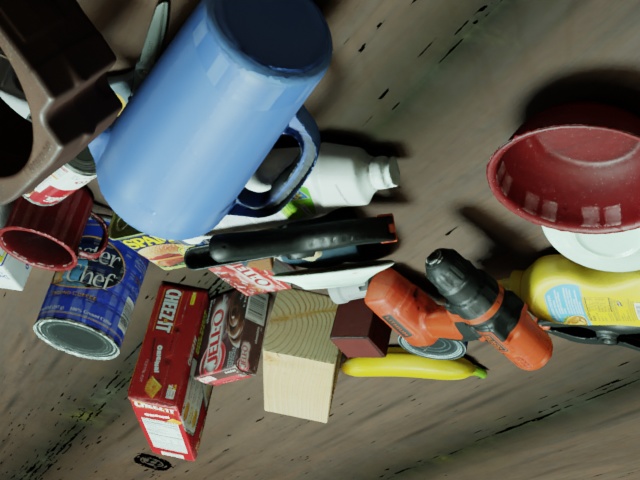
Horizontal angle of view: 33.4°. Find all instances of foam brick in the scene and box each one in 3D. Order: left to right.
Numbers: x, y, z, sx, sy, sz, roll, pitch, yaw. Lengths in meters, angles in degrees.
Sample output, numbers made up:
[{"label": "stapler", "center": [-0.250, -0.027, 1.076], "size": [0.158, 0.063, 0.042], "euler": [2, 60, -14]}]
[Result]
[{"label": "foam brick", "center": [0.052, 0.092, 1.241], "size": [0.051, 0.078, 0.053], "euler": [-3, 146, 32]}]

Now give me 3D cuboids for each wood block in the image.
[{"label": "wood block", "center": [-0.020, 0.151, 1.367], "size": [0.091, 0.090, 0.206], "euler": [12, 151, 4]}]

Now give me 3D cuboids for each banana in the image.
[{"label": "banana", "center": [0.113, 0.165, 1.385], "size": [0.198, 0.037, 0.069], "euler": [2, 148, 21]}]

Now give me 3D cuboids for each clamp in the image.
[{"label": "clamp", "center": [-0.029, 0.002, 1.040], "size": [0.209, 0.036, 0.165], "euler": [-8, 179, -23]}, {"label": "clamp", "center": [0.321, 0.091, 1.158], "size": [0.171, 0.039, 0.120], "euler": [8, 149, 11]}]

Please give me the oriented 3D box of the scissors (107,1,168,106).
[{"label": "scissors", "center": [-0.175, -0.154, 0.965], "size": [0.096, 0.016, 0.202], "euler": [8, 152, 2]}]

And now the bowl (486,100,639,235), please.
[{"label": "bowl", "center": [0.224, -0.069, 0.900], "size": [0.162, 0.055, 0.162], "euler": [11, 151, 6]}]

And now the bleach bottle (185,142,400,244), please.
[{"label": "bleach bottle", "center": [-0.040, -0.050, 1.049], "size": [0.251, 0.068, 0.102], "euler": [-5, 153, 26]}]

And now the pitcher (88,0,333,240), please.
[{"label": "pitcher", "center": [-0.080, -0.106, 0.892], "size": [0.148, 0.145, 0.243], "euler": [-20, 165, -37]}]

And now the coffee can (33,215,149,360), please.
[{"label": "coffee can", "center": [-0.263, 0.056, 1.252], "size": [0.103, 0.140, 0.103], "euler": [11, 151, 6]}]

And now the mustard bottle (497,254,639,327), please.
[{"label": "mustard bottle", "center": [0.271, 0.051, 1.090], "size": [0.192, 0.058, 0.096], "euler": [-1, 147, 25]}]

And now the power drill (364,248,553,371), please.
[{"label": "power drill", "center": [0.132, 0.069, 1.130], "size": [0.184, 0.057, 0.188], "euler": [43, 160, -27]}]

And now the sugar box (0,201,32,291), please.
[{"label": "sugar box", "center": [-0.372, -0.024, 1.208], "size": [0.048, 0.093, 0.176], "euler": [8, 150, 12]}]

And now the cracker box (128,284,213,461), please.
[{"label": "cracker box", "center": [-0.189, 0.179, 1.414], "size": [0.072, 0.164, 0.214], "euler": [9, 151, 6]}]

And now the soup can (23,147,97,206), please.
[{"label": "soup can", "center": [-0.261, -0.082, 1.082], "size": [0.068, 0.068, 0.102], "euler": [31, 147, -28]}]

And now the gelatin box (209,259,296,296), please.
[{"label": "gelatin box", "center": [-0.084, 0.030, 1.241], "size": [0.073, 0.030, 0.089], "euler": [-12, 142, 38]}]

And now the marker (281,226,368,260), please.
[{"label": "marker", "center": [-0.008, 0.001, 1.167], "size": [0.121, 0.020, 0.020], "euler": [12, 151, 4]}]

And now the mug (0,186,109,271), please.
[{"label": "mug", "center": [-0.292, -0.019, 1.193], "size": [0.117, 0.081, 0.093], "euler": [21, 151, -11]}]

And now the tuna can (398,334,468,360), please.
[{"label": "tuna can", "center": [0.137, 0.112, 1.284], "size": [0.086, 0.033, 0.086], "euler": [11, 151, 6]}]

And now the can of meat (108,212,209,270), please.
[{"label": "can of meat", "center": [-0.168, -0.011, 1.180], "size": [0.102, 0.057, 0.083], "euler": [-10, 146, 38]}]

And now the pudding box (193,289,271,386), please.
[{"label": "pudding box", "center": [-0.109, 0.119, 1.325], "size": [0.039, 0.113, 0.090], "euler": [30, 148, -32]}]
